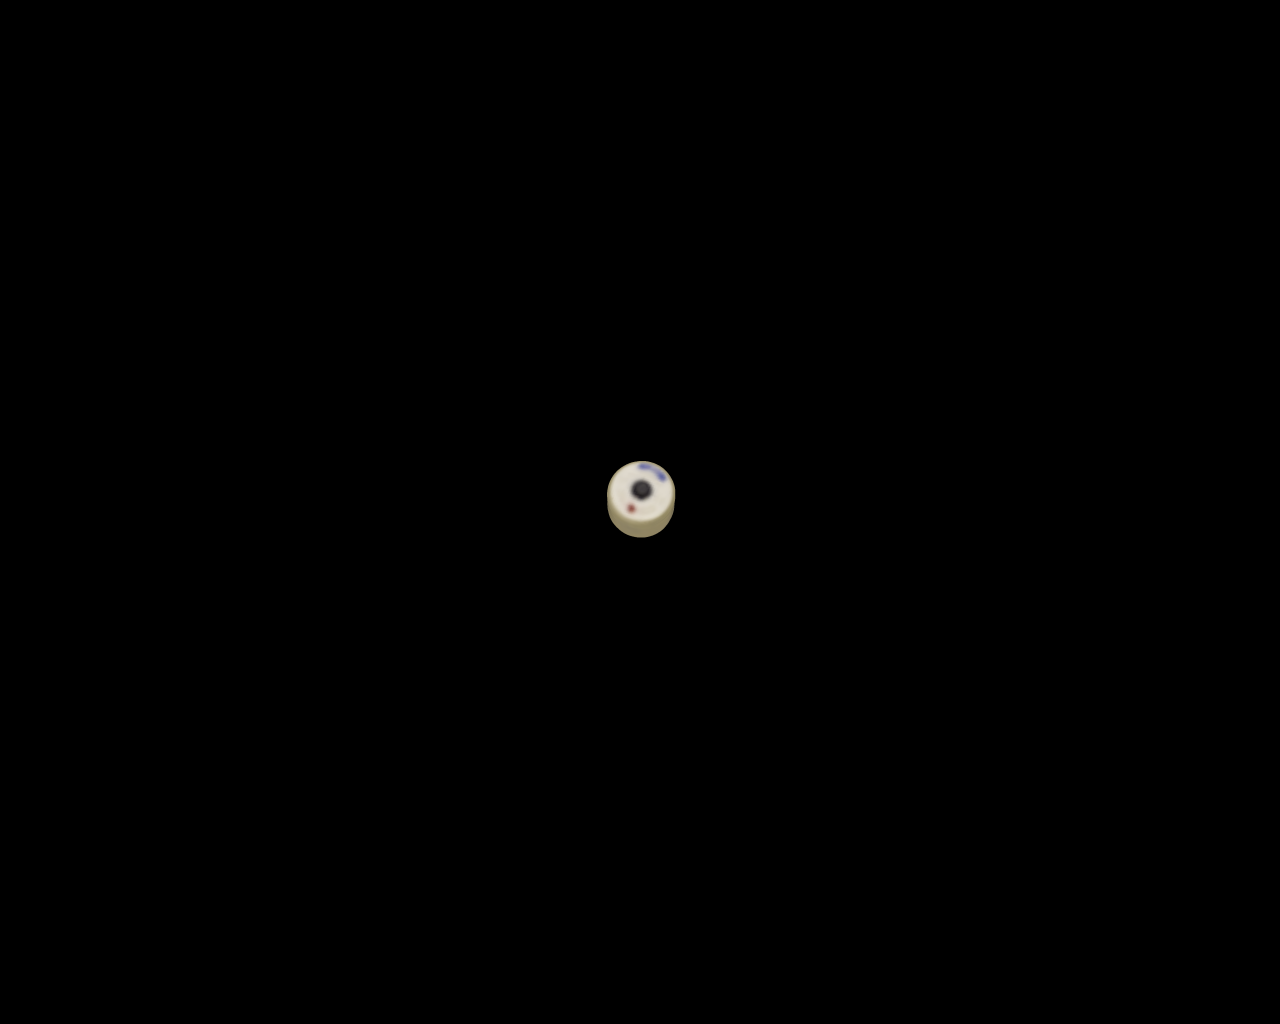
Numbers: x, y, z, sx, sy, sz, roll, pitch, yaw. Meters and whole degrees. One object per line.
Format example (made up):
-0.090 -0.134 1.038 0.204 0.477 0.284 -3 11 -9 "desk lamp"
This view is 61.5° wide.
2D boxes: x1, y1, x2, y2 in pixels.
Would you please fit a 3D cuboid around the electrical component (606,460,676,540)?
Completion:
0.001 -0.003 0.650 0.040 0.040 0.078 0 -17 0 "electrical component"
